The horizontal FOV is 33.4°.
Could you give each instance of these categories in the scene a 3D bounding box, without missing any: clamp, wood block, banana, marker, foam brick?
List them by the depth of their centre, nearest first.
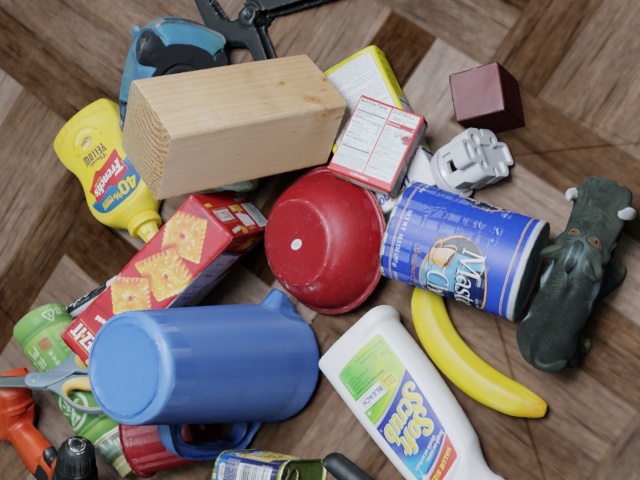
[{"bbox_3d":[0.067,0.269,1.060,0.172,0.039,0.120,-13,96,41],"label":"clamp"},{"bbox_3d":[0.147,0.110,1.080,0.070,0.037,0.198,-39,67,15],"label":"banana"},{"bbox_3d":[0.170,-0.142,1.087,0.053,0.078,0.051,-12,78,24],"label":"foam brick"},{"bbox_3d":[-0.089,-0.120,1.104,0.090,0.205,0.091,54,143,31],"label":"wood block"},{"bbox_3d":[-0.074,-0.249,1.244,0.210,0.036,0.164,25,96,29],"label":"clamp"},{"bbox_3d":[-0.289,0.080,1.304,0.121,0.020,0.020,-30,70,18],"label":"marker"}]

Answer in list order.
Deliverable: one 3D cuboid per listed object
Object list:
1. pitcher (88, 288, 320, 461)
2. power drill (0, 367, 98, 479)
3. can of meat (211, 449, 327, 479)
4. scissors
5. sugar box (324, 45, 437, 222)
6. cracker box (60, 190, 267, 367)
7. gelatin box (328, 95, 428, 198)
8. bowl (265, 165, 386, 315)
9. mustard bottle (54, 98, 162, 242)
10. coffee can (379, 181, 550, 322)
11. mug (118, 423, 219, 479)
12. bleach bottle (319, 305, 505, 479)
[{"bbox_3d":[-0.119,0.138,1.089,0.145,0.242,0.149,-31,70,27],"label":"pitcher"},{"bbox_3d":[-0.318,0.238,1.229,0.188,0.057,0.185,47,140,29],"label":"power drill"},{"bbox_3d":[-0.054,0.252,1.119,0.084,0.102,0.057,5,83,28],"label":"can of meat"},{"bbox_3d":[-0.309,0.145,1.210,0.202,0.016,0.096,12,60,15],"label":"scissors"},{"bbox_3d":[0.059,-0.112,1.154,0.093,0.048,0.176,-29,74,20],"label":"sugar box"},{"bbox_3d":[-0.164,0.041,1.164,0.214,0.164,0.072,-45,85,13],"label":"cracker box"},{"bbox_3d":[0.060,-0.097,1.103,0.073,0.030,0.089,22,82,20],"label":"gelatin box"},{"bbox_3d":[-0.007,0.001,1.136,0.162,0.055,0.162,2,94,41],"label":"bowl"},{"bbox_3d":[-0.242,-0.072,1.285,0.096,0.058,0.192,-39,68,12],"label":"mustard bottle"},{"bbox_3d":[0.143,0.010,1.052,0.140,0.102,0.103,19,90,20],"label":"coffee can"},{"bbox_3d":[-0.166,0.201,1.192,0.082,0.093,0.117,-15,59,18],"label":"mug"},{"bbox_3d":[0.110,0.190,1.072,0.103,0.068,0.251,-45,68,14],"label":"bleach bottle"}]
